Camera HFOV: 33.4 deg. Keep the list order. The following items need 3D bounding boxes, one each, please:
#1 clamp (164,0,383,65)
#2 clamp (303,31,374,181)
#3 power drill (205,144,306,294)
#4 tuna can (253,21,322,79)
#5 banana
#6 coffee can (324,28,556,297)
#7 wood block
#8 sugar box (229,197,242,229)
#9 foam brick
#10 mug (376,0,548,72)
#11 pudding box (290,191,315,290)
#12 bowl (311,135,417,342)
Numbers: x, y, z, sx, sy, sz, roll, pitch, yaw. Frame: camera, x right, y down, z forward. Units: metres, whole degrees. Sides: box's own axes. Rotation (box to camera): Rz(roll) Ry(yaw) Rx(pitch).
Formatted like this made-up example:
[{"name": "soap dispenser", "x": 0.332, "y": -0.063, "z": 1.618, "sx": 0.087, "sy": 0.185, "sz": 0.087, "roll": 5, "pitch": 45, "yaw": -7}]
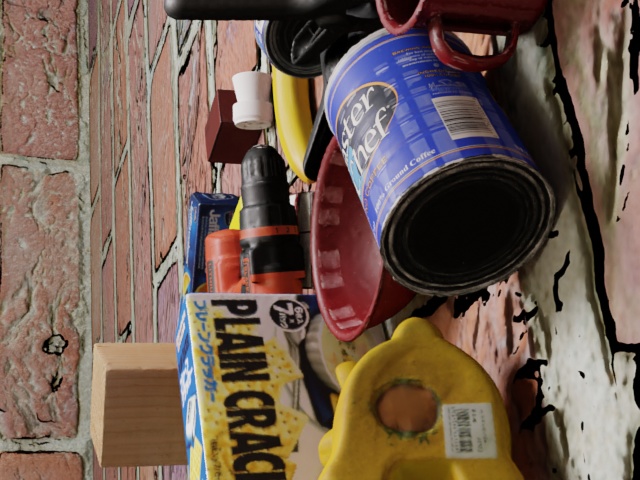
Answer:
[{"name": "clamp", "x": 0.014, "y": -0.171, "z": 0.791, "sx": 0.210, "sy": 0.164, "sz": 0.036, "roll": -4, "pitch": 83, "yaw": 29}, {"name": "clamp", "x": 0.020, "y": -0.131, "z": 0.890, "sx": 0.120, "sy": 0.039, "sz": 0.171, "roll": -21, "pitch": 62, "yaw": 53}, {"name": "power drill", "x": -0.063, "y": 0.016, "z": 0.990, "sx": 0.188, "sy": 0.057, "sz": 0.184, "roll": 157, "pitch": 110, "yaw": -73}, {"name": "tuna can", "x": -0.013, "y": -0.185, "z": 0.929, "sx": 0.034, "sy": 0.086, "sz": 0.086, "roll": -118, "pitch": 34, "yaw": -53}, {"name": "banana", "x": -0.023, "y": -0.144, "z": 1.036, "sx": 0.070, "sy": 0.037, "sz": 0.198, "roll": 144, "pitch": 125, "yaw": -70}, {"name": "coffee can", "x": 0.067, "y": -0.051, "z": 0.641, "sx": 0.140, "sy": 0.102, "sz": 0.103, "roll": -108, "pitch": 26, "yaw": -46}, {"name": "wood block", "x": -0.099, "y": 0.147, "z": 0.972, "sx": 0.091, "sy": 0.205, "sz": 0.090, "roll": -150, "pitch": 63, "yaw": -70}, {"name": "sugar box", "x": -0.083, "y": 0.035, "z": 1.192, "sx": 0.176, "sy": 0.048, "sz": 0.093, "roll": 120, "pitch": 147, "yaw": -53}, {"name": "foam brick", "x": -0.103, "y": -0.133, "z": 1.259, "sx": 0.078, "sy": 0.051, "sz": 0.053, "roll": 117, "pitch": 150, "yaw": -53}, {"name": "mug", "x": 0.087, "y": -0.152, "z": 0.623, "sx": 0.093, "sy": 0.081, "sz": 0.117, "roll": 130, "pitch": 138, "yaw": -63}, {"name": "pudding box", "x": -0.006, "y": 0.001, "z": 0.971, "sx": 0.114, "sy": 0.039, "sz": 0.090, "roll": 175, "pitch": 94, "yaw": -75}, {"name": "bowl", "x": 0.043, "y": -0.005, "z": 0.790, "sx": 0.162, "sy": 0.055, "sz": 0.162, "roll": -178, "pitch": 90, "yaw": -72}]
